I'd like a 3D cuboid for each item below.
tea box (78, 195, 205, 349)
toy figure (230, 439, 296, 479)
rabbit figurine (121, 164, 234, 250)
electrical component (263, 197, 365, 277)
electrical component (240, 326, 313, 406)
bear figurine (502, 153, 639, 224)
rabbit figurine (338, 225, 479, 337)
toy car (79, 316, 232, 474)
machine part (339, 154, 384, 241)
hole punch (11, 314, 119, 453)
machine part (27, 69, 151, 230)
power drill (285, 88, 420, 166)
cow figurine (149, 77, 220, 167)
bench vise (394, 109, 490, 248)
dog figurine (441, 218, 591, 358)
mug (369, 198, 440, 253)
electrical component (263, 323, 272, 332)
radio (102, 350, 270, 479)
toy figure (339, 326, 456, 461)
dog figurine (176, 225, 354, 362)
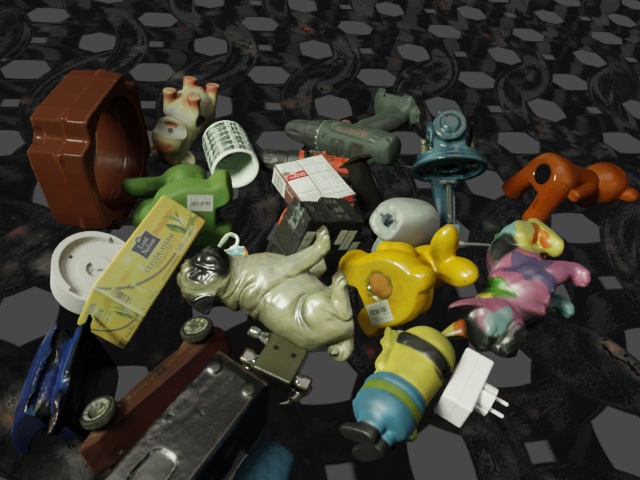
[{"bbox_3d":[-0.219,0.037,0.671,0.068,0.098,0.170,32,42,-12],"label":"tea box"},{"bbox_3d":[-0.079,0.279,0.543,0.057,0.064,0.154,48,52,-15],"label":"toy figure"},{"bbox_3d":[-0.215,-0.059,0.830,0.159,0.121,0.170,-10,30,-11],"label":"rabbit figurine"},{"bbox_3d":[-0.002,-0.002,0.774,0.134,0.115,0.058,2,42,-43],"label":"electrical component"},{"bbox_3d":[-0.054,0.159,0.670,0.102,0.045,0.078,17,46,7],"label":"electrical component"},{"bbox_3d":[0.452,-0.090,0.961,0.196,0.132,0.120,7,44,-28],"label":"bear figurine"},{"bbox_3d":[0.131,0.040,0.747,0.173,0.162,0.122,-11,72,-55],"label":"rabbit figurine"},{"bbox_3d":[-0.181,0.171,0.609,0.053,0.089,0.202,16,43,38],"label":"toy car"},{"bbox_3d":[0.083,-0.071,0.869,0.084,0.039,0.138,-33,101,-41],"label":"machine part"},{"bbox_3d":[-0.289,0.163,0.588,0.092,0.115,0.142,-1,46,1],"label":"hole punch"},{"bbox_3d":[-0.333,-0.131,0.796,0.087,0.201,0.201,7,46,2],"label":"machine part"},{"bbox_3d":[0.076,-0.221,1.027,0.232,0.085,0.207,25,41,33],"label":"power drill"},{"bbox_3d":[-0.243,-0.203,0.952,0.086,0.127,0.195,12,32,2],"label":"cow figurine"},{"bbox_3d":[0.208,-0.097,0.895,0.129,0.223,0.240,0,76,-2],"label":"bench vise"},{"bbox_3d":[0.257,0.070,0.766,0.219,0.108,0.192,-15,51,-18],"label":"dog figurine"},{"bbox_3d":[0.114,-0.018,0.810,0.107,0.109,0.081,9,38,-55],"label":"mug"},{"bbox_3d":[-0.041,0.114,0.731,0.063,0.021,0.094,-27,55,-30],"label":"electrical component"},{"bbox_3d":[-0.140,0.229,0.530,0.073,0.131,0.229,27,49,14],"label":"radio"},{"bbox_3d":[0.099,0.180,0.646,0.089,0.082,0.180,12,40,30],"label":"toy figure"},{"bbox_3d":[-0.067,0.081,0.651,0.191,0.121,0.172,-14,52,-12],"label":"dog figurine"}]
